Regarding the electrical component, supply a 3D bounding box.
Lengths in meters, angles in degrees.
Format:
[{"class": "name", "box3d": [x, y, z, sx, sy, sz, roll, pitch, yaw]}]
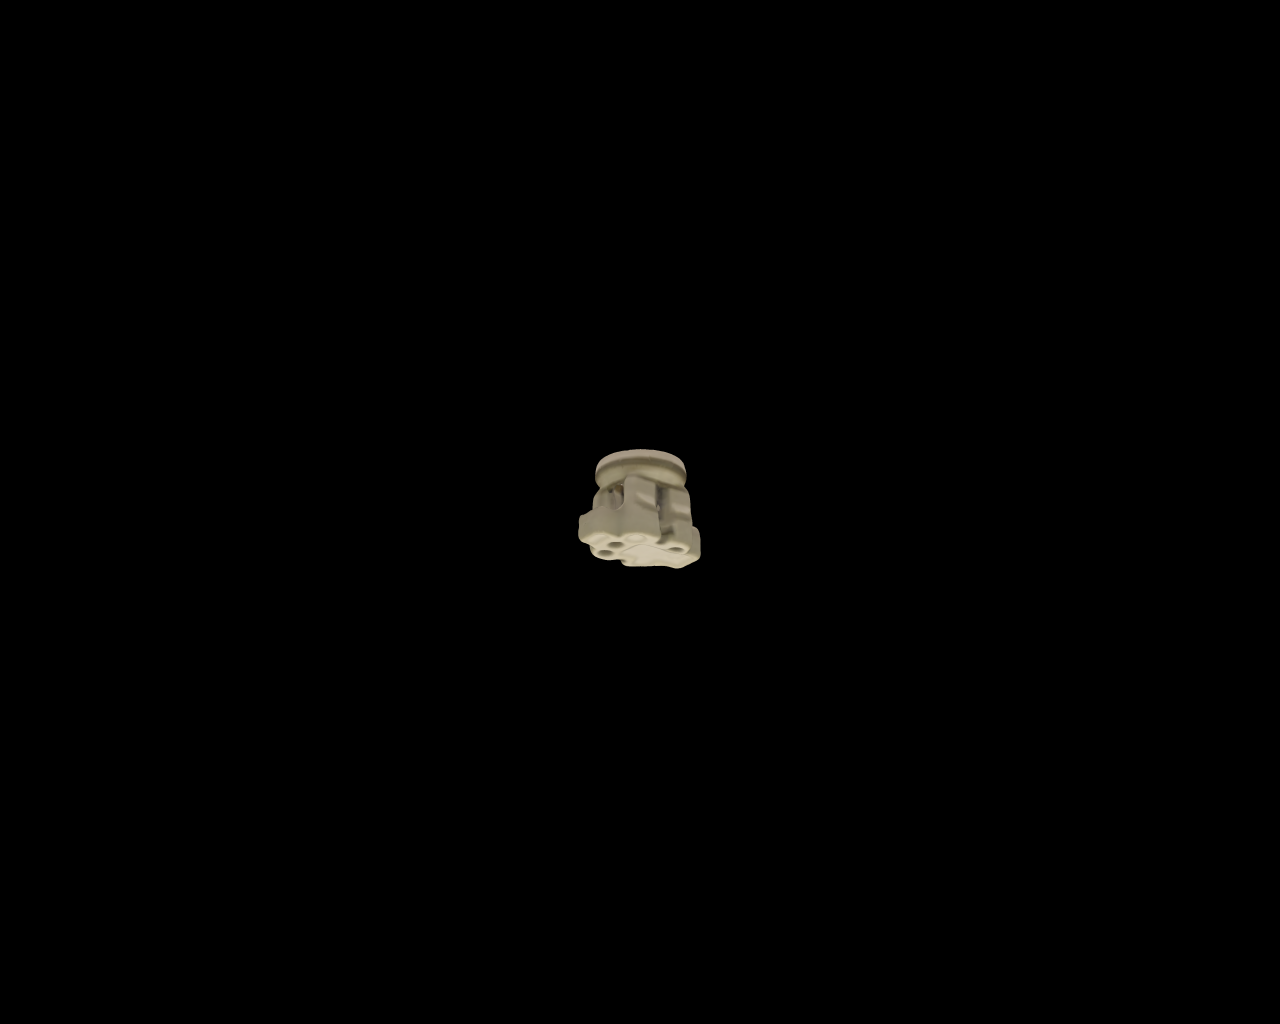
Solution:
[{"class": "electrical component", "box3d": [0.001, -0.003, 0.650, 0.078, 0.057, 0.058, 16, -27, -34]}]
